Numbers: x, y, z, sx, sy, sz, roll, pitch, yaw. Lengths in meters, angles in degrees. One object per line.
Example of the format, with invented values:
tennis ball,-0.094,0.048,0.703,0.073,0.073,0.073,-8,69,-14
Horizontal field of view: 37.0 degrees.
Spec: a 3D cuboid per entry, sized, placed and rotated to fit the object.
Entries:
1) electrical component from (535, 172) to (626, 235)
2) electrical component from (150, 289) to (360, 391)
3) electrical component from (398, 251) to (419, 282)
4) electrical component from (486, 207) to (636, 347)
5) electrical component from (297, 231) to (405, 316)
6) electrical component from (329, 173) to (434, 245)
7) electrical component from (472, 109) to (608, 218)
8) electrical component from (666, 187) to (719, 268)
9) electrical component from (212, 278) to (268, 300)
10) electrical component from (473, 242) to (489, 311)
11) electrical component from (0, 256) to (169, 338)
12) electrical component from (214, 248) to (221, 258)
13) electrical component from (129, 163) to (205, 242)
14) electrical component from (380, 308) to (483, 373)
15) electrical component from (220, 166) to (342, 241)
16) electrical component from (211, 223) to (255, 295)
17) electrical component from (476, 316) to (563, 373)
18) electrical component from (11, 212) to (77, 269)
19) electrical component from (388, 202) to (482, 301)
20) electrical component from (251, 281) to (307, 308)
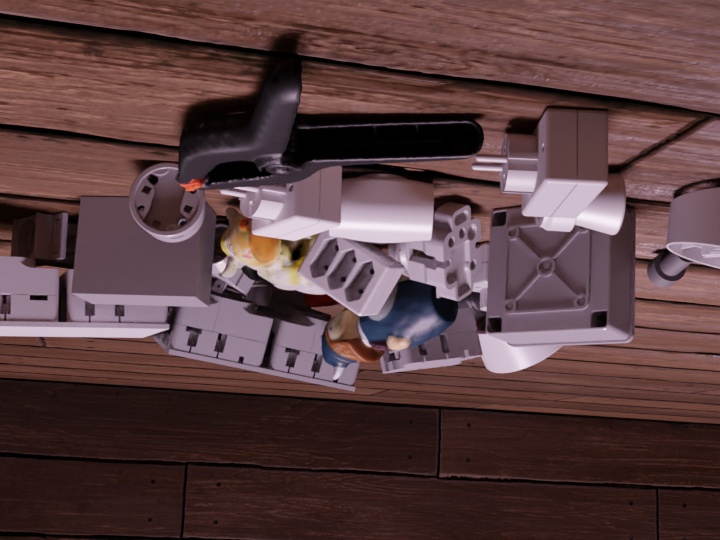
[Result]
electrical component,0.156,-0.049,0.763,0.055,0.045,0.045,4,169,-3
electrical component,-0.100,0.060,1.046,0.186,0.060,0.105,14,-178,-23
electrical component,0.076,-0.005,0.981,0.079,0.044,0.077,-26,171,-48
electrical component,0.161,0.003,0.861,0.109,0.108,0.056,-5,163,35
electrical component,0.000,0.000,0.872,0.066,0.047,0.077,34,-169,19
electrical component,0.016,-0.042,0.828,0.077,0.044,0.079,2,169,1
electrical component,0.109,-0.066,0.679,0.076,0.047,0.083,3,169,-1
electrical component,0.279,-0.025,0.800,0.099,0.064,0.099,3,169,1
electrical component,-0.135,0.014,1.133,0.076,0.047,0.083,-2,168,21
electrical component,0.133,0.019,1.021,0.066,0.076,0.047,8,167,-26
electrical component,-0.279,0.027,0.981,0.186,0.060,0.105,2,171,-24
electrical component,-0.163,-0.012,1.021,0.066,0.048,0.055,7,176,-19
electrical component,-0.143,-0.049,0.811,0.055,0.055,0.047,3,172,-4
electrical component,0.064,0.062,1.024,0.089,0.055,0.050,-3,166,-33
electrical component,-0.062,-0.054,0.777,0.077,0.047,0.066,8,167,-33
electrical component,-0.119,-0.012,0.980,0.048,0.066,0.055,21,165,30
electrical component,0.167,0.053,1.142,0.108,0.060,0.108,-28,-163,9
electrical component,-0.282,-0.024,0.991,0.064,0.042,0.081,11,166,-44
electrical component,0.061,-0.019,0.879,0.057,0.078,0.058,15,-149,37
electrical component,-0.092,0.047,1.164,0.048,0.099,0.100,21,162,-21
